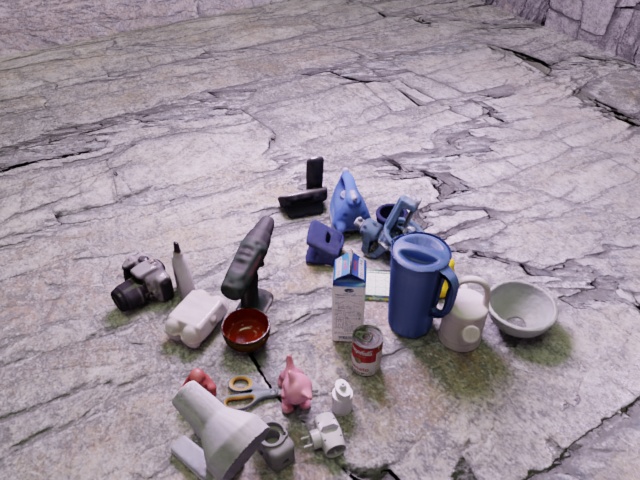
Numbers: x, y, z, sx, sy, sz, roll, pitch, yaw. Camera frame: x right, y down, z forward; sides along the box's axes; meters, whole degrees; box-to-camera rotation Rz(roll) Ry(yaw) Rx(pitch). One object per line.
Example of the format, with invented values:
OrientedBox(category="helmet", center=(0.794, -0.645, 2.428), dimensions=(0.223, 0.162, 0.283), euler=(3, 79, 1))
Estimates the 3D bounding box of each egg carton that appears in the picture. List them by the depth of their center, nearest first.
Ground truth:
OrientedBox(category="egg carton", center=(-0.291, 0.185, 1.358), dimensions=(0.107, 0.069, 0.150), euler=(17, 43, 19))

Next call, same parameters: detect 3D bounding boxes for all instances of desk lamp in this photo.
OrientedBox(category="desk lamp", center=(-0.191, 0.361, 1.043), dimensions=(0.202, 0.214, 0.118), euler=(27, 47, 28))

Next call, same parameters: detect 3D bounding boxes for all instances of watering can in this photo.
OrientedBox(category="watering can", center=(0.334, 0.162, 1.296), dimensions=(0.101, 0.194, 0.172), euler=(-11, 42, -12))

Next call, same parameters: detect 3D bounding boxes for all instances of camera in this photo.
OrientedBox(category="camera", center=(-0.457, 0.104, 1.427), dimensions=(0.142, 0.101, 0.137), euler=(32, 49, 31))

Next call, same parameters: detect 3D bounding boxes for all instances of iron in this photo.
OrientedBox(category="iron", center=(0.083, -0.135, 1.681), dimensions=(0.118, 0.141, 0.258), euler=(-5, 41, -6))

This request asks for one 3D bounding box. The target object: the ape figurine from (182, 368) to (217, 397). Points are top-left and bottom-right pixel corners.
OrientedBox(category="ape figurine", center=(-0.256, 0.305, 1.201), dimensions=(0.077, 0.092, 0.076), euler=(3, 41, 3))

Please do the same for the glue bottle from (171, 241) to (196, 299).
OrientedBox(category="glue bottle", center=(-0.342, 0.070, 1.412), dimensions=(0.037, 0.173, 0.078), euler=(-22, 45, -23))

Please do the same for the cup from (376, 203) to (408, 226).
OrientedBox(category="cup", center=(0.207, -0.049, 1.618), dimensions=(0.091, 0.095, 0.118), euler=(27, 47, 27))

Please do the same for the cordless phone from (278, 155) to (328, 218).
OrientedBox(category="cordless phone", center=(-0.051, -0.166, 1.682), dimensions=(0.148, 0.185, 0.094), euler=(-14, 43, -16))

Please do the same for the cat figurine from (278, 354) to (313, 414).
OrientedBox(category="cat figurine", center=(-0.052, 0.298, 1.192), dimensions=(0.067, 0.118, 0.127), euler=(-8, 41, -10))

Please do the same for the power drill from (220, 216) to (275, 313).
OrientedBox(category="power drill", center=(-0.162, 0.082, 1.374), dimensions=(0.075, 0.208, 0.230), euler=(12, 42, 14))

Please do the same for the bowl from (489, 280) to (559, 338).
OrientedBox(category="bowl", center=(0.476, 0.178, 1.372), dimensions=(0.167, 0.075, 0.167), euler=(0, 41, 0))

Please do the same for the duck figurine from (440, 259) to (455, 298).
OrientedBox(category="duck figurine", center=(0.315, 0.089, 1.464), dimensions=(0.077, 0.086, 0.105), euler=(23, 46, 24))

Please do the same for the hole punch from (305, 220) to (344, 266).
OrientedBox(category="hole punch", center=(0.014, 0.006, 1.555), dimensions=(0.101, 0.091, 0.108), euler=(6, 41, 6))

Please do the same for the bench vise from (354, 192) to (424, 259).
OrientedBox(category="bench vise", center=(0.188, -0.031, 1.500), dimensions=(0.207, 0.220, 0.121), euler=(6, 41, 6))
